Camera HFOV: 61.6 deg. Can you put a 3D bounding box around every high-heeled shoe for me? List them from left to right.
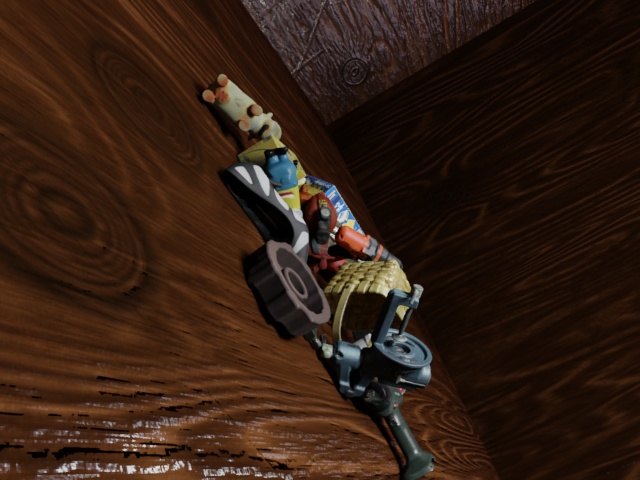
[{"bbox_3d":[-0.104,-0.031,1.023,0.145,0.086,0.248,4,66,-49],"label":"high-heeled shoe"}]

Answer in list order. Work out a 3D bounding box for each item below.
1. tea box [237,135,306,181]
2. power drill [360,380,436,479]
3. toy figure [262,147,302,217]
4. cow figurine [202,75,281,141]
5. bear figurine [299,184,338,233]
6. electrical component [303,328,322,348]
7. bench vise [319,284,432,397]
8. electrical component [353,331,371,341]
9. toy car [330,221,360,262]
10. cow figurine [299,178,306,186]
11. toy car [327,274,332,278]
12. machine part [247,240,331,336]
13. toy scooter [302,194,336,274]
[{"bbox_3d":[-0.109,-0.171,1.253,0.068,0.098,0.169,63,13,15],"label":"tea box"},{"bbox_3d":[0.155,0.391,1.121,0.207,0.086,0.232,56,7,16],"label":"power drill"},{"bbox_3d":[-0.079,-0.108,1.149,0.089,0.082,0.180,-55,138,-69],"label":"toy figure"},{"bbox_3d":[-0.171,-0.284,1.213,0.195,0.085,0.127,37,5,-17],"label":"cow figurine"},{"bbox_3d":[-0.043,-0.072,1.318,0.132,0.120,0.196,1,18,-31],"label":"bear figurine"},{"bbox_3d":[-0.023,0.157,1.010,0.094,0.021,0.063,59,11,-6],"label":"electrical component"},{"bbox_3d":[0.120,0.184,1.008,0.224,0.240,0.129,19,20,3],"label":"bench vise"},{"bbox_3d":[0.136,0.207,1.370,0.058,0.115,0.134,34,33,-59],"label":"electrical component"},{"bbox_3d":[0.067,0.017,1.397,0.201,0.073,0.056,36,27,-17],"label":"toy car"},{"bbox_3d":[-0.091,-0.174,1.433,0.098,0.068,0.167,51,10,-7],"label":"cow figurine"},{"bbox_3d":[0.032,0.044,1.475,0.089,0.053,0.202,39,19,-21],"label":"toy car"},{"bbox_3d":[-0.053,0.082,0.919,0.179,0.056,0.179,50,15,-19],"label":"machine part"},{"bbox_3d":[-0.002,-0.004,1.163,0.135,0.075,0.183,-129,-135,-71],"label":"toy scooter"}]
